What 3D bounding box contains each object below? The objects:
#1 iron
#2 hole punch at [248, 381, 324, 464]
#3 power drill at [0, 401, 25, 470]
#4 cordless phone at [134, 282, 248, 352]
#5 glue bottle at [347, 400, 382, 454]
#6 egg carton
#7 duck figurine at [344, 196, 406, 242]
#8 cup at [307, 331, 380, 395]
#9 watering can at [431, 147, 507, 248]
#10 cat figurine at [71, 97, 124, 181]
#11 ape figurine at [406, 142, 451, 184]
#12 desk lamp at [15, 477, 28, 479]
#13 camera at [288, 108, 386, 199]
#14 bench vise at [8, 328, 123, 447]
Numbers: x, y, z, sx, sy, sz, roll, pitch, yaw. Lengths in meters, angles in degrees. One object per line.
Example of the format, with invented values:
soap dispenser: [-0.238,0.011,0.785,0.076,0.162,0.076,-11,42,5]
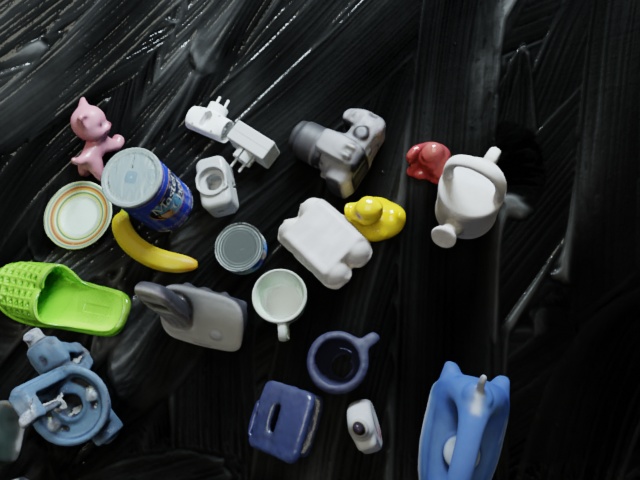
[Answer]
iron: [0.195,0.304,0.794,0.118,0.141,0.258,13,77,12]
hole punch: [-0.057,0.275,0.867,0.101,0.091,0.109,13,77,12]
power drill: [-0.549,0.294,0.875,0.075,0.208,0.230,3,75,10]
cordless phone: [-0.196,0.111,0.884,0.147,0.185,0.094,9,76,11]
glue bottle: [0.061,0.265,0.808,0.037,0.173,0.078,-20,72,3]
egg carton: [0.009,0.003,0.944,0.150,0.069,0.107,42,84,17]
duck figurine: [0.087,-0.043,0.936,0.104,0.086,0.077,2,75,9]
cup: [0.042,0.182,0.876,0.118,0.095,0.091,-35,72,-2]
watering can: [0.227,-0.067,0.864,0.100,0.194,0.173,7,76,11]
cat figurine: [-0.417,-0.186,1.036,0.067,0.118,0.128,11,77,12]
ape figurine: [0.183,-0.134,0.943,0.076,0.092,0.077,-30,72,0]
desk lamp: [-0.472,0.424,0.824,0.203,0.214,0.118,-20,72,3]
camera: [0.023,-0.166,0.972,0.136,0.101,0.143,29,81,15]
bench vise: [-0.414,0.229,0.866,0.207,0.220,0.121,33,82,16]
